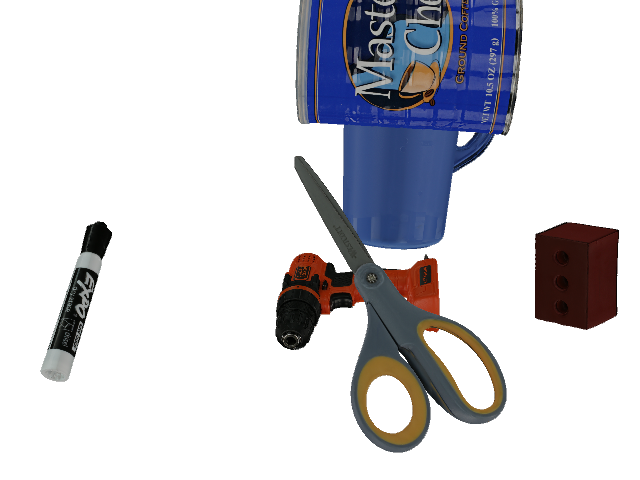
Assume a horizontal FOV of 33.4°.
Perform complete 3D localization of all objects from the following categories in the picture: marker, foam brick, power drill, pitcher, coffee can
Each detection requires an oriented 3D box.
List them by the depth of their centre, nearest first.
[{"bbox_3d":[0.058,-0.126,0.715,0.140,0.103,0.103,4,0,4],"label":"coffee can"},{"bbox_3d":[-0.166,0.039,0.732,0.020,0.121,0.020,7,-33,4],"label":"marker"},{"bbox_3d":[0.216,0.029,0.899,0.053,0.078,0.051,11,22,42],"label":"foam brick"},{"bbox_3d":[0.094,-0.119,1.105,0.149,0.243,0.144,12,16,33],"label":"pitcher"},{"bbox_3d":[0.044,0.069,1.236,0.187,0.057,0.184,1,28,6],"label":"power drill"}]

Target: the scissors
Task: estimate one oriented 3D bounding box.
[{"bbox_3d":[0.021,0.042,0.631,0.096,0.202,0.016,-41,-19,-17],"label":"scissors"}]
